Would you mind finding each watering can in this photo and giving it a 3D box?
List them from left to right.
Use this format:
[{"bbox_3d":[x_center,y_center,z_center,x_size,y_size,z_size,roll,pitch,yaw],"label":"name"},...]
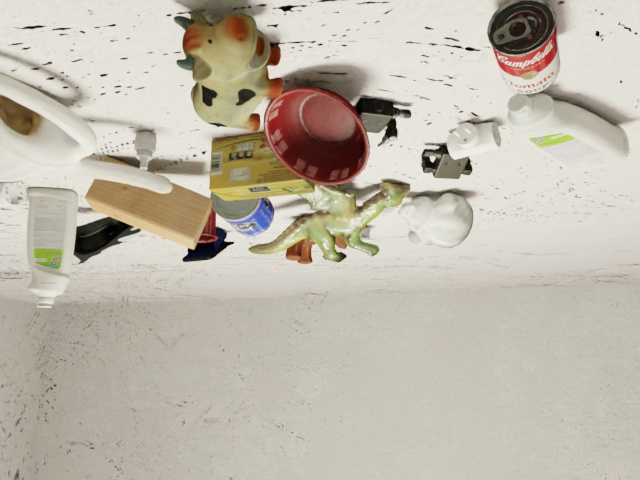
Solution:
[{"bbox_3d":[-0.406,-0.132,0.755,0.223,0.106,0.343,-9,152,30],"label":"watering can"}]

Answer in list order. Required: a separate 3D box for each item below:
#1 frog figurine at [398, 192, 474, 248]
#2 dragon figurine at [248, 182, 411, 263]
[{"bbox_3d":[0.268,-0.053,1.189,0.158,0.125,0.135,18,125,-30],"label":"frog figurine"},{"bbox_3d":[0.004,-0.059,1.164,0.410,0.125,0.237,-9,138,7],"label":"dragon figurine"}]
